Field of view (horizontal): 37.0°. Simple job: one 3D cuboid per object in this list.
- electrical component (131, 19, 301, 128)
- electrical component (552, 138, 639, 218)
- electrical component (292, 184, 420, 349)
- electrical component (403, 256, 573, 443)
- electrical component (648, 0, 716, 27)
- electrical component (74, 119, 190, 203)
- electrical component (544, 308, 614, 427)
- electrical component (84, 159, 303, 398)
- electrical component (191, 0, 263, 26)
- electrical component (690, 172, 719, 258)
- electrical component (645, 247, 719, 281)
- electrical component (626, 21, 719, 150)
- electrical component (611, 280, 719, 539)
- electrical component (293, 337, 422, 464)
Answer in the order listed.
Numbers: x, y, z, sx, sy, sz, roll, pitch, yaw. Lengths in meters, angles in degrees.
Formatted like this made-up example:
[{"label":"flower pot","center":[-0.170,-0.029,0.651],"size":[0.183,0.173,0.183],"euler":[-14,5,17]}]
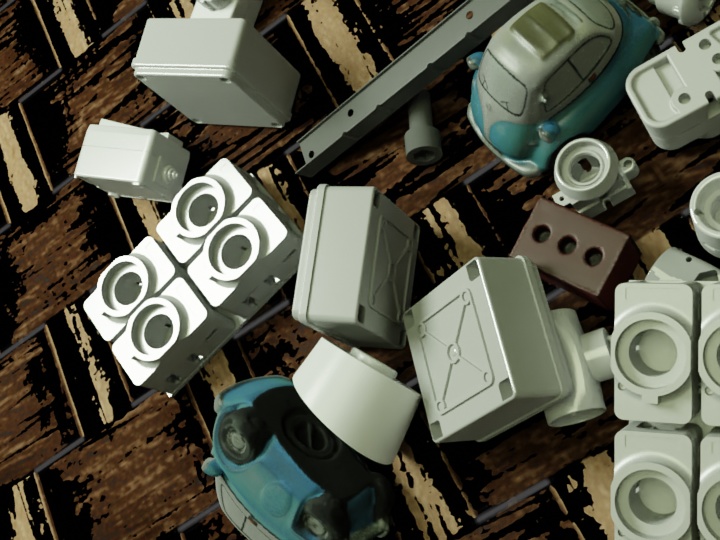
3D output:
[{"label":"electrical component","center":[-0.126,-0.175,0.958],"size":[0.109,0.109,0.056],"euler":[7,75,28]},{"label":"electrical component","center":[0.174,-0.070,0.810],"size":[0.066,0.055,0.048],"euler":[-30,64,15]},{"label":"electrical component","center":[0.000,0.000,0.844],"size":[0.056,0.109,0.108],"euler":[2,76,24]},{"label":"electrical component","center":[0.090,0.059,0.785],"size":[0.109,0.056,0.108],"euler":[-42,54,50]},{"label":"electrical component","center":[0.241,-0.218,0.829],"size":[0.062,0.048,0.048],"euler":[33,91,37]},{"label":"electrical component","center":[-0.205,-0.101,1.001],"size":[0.096,0.062,0.061],"euler":[8,79,28]},{"label":"electrical component","center":[0.164,0.065,0.782],"size":[0.079,0.043,0.077],"euler":[-21,67,19]},{"label":"electrical component","center":[-0.145,0.006,0.941],"size":[0.186,0.060,0.105],"euler":[-45,61,8]},{"label":"electrical component","center":[-0.132,-0.258,1.004],"size":[0.047,0.076,0.083],"euler":[15,82,28]},{"label":"electrical component","center":[0.263,-0.039,0.762],"size":[0.055,0.047,0.055],"euler":[-8,72,24]},{"label":"electrical component","center":[0.233,0.036,0.757],"size":[0.077,0.043,0.079],"euler":[35,93,30]},{"label":"electrical component","center":[0.251,-0.133,0.789],"size":[0.095,0.059,0.053],"euler":[-29,64,16]},{"label":"electrical component","center":[0.223,0.101,0.703],"size":[0.105,0.060,0.186],"euler":[0,92,26]},{"label":"electrical component","center":[-0.003,0.097,0.823],"size":[0.099,0.099,0.064],"euler":[29,87,30]}]
